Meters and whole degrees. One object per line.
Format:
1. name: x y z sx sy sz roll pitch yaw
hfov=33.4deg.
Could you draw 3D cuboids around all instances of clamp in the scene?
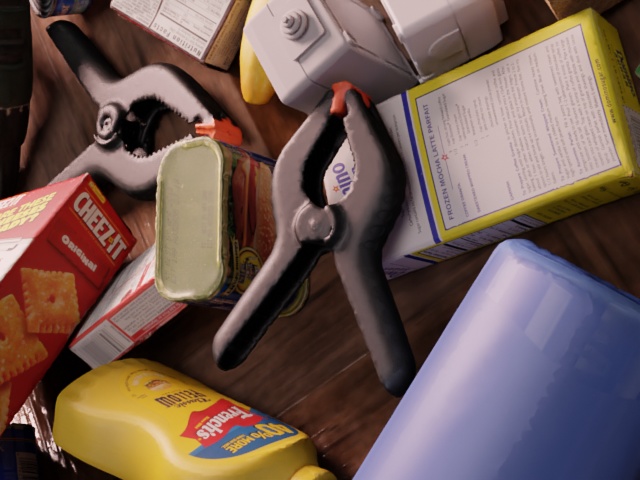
1. clamp: -0.139 -0.087 0.749 0.210 0.036 0.164 -2 81 38
2. clamp: -0.004 0.001 0.585 0.120 0.039 0.171 -3 75 22

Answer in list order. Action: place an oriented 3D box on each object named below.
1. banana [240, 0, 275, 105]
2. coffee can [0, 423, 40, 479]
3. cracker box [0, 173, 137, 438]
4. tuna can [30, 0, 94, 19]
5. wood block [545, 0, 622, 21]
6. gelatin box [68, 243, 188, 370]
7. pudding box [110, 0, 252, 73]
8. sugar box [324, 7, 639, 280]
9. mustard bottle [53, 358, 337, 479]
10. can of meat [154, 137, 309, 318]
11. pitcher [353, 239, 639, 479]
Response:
1. banana: 0.005 -0.173 0.664 0.198 0.037 0.070 -44 60 20
2. coffee can: -0.238 0.205 0.726 0.103 0.102 0.140 -22 70 30
3. cracker box: -0.239 0.061 0.700 0.164 0.072 0.213 -12 34 35
4. tuna can: -0.195 -0.208 0.787 0.086 0.033 0.086 32 129 52
5. wood block: 0.110 -0.226 0.562 0.091 0.090 0.206 -33 64 14
6. gelatin box: -0.115 0.036 0.692 0.089 0.030 0.073 -37 19 23
7. pudding box: -0.077 -0.182 0.715 0.090 0.039 0.113 34 104 21
8. sugar box: 0.085 -0.045 0.583 0.177 0.048 0.093 -21 70 34
9. mustard bottle: -0.060 0.126 0.621 0.192 0.096 0.058 19 105 35
10. can of meat: -0.053 -0.007 0.647 0.058 0.083 0.102 -7 78 33
11. pitcher: 0.088 0.132 0.511 0.145 0.149 0.243 35 99 49
